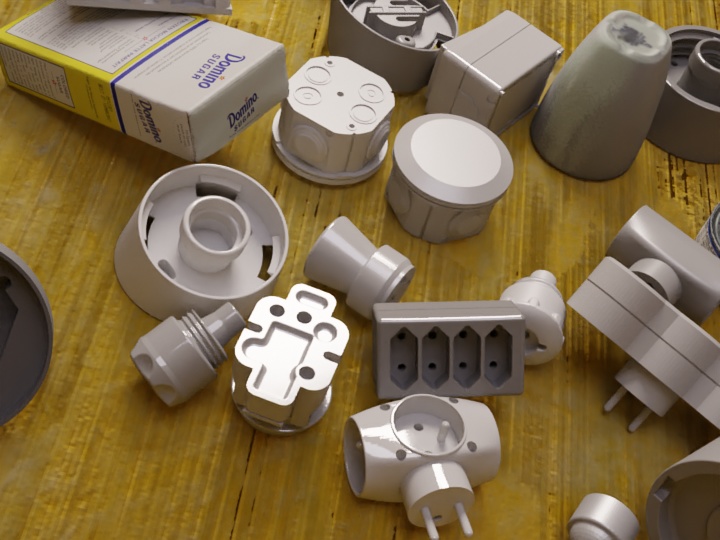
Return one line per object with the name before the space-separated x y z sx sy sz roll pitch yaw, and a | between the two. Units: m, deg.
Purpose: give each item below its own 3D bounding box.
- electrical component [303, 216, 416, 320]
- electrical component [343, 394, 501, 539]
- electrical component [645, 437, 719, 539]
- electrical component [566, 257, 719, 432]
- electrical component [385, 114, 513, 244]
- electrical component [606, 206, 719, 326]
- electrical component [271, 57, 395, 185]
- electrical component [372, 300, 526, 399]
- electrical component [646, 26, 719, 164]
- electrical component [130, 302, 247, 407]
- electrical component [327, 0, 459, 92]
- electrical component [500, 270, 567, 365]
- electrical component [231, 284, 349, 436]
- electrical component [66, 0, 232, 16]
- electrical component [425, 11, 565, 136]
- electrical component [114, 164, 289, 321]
electrical component | 0.000 0.000 0.658 0.055 0.045 0.045 34 52 13
electrical component | 0.038 0.110 0.577 0.077 0.044 0.079 -4 45 -17
electrical component | 0.214 0.135 0.568 0.060 0.108 0.108 -26 62 -36
electrical component | 0.179 0.063 0.647 0.138 0.052 0.073 40 96 6
electrical component | 0.057 -0.061 0.716 0.080 0.051 0.080 7 51 -9
electrical component | 0.195 0.006 0.701 0.077 0.044 0.079 40 54 18
electrical component | -0.018 -0.101 0.729 0.080 0.051 0.080 7 51 -9
electrical component | 0.049 0.041 0.633 0.083 0.047 0.075 -1 13 -3
electrical component | 0.264 -0.141 0.824 0.108 0.060 0.108 7 52 -9
electrical component | -0.092 0.043 0.594 0.062 0.043 0.043 -37 67 -10
electrical component | 0.023 -0.181 0.793 0.099 0.064 0.099 7 51 -9
electrical component | 0.107 0.025 0.667 0.048 0.048 0.062 24 42 6
electrical component | -0.041 0.056 0.596 0.058 0.057 0.078 21 50 3
electrical component | -0.150 -0.241 0.757 0.105 0.060 0.186 1 31 -14
electrical component | 0.098 -0.143 0.783 0.061 0.061 0.096 40 54 17
electrical component | -0.094 -0.013 0.648 0.099 0.064 0.099 10 61 -18
